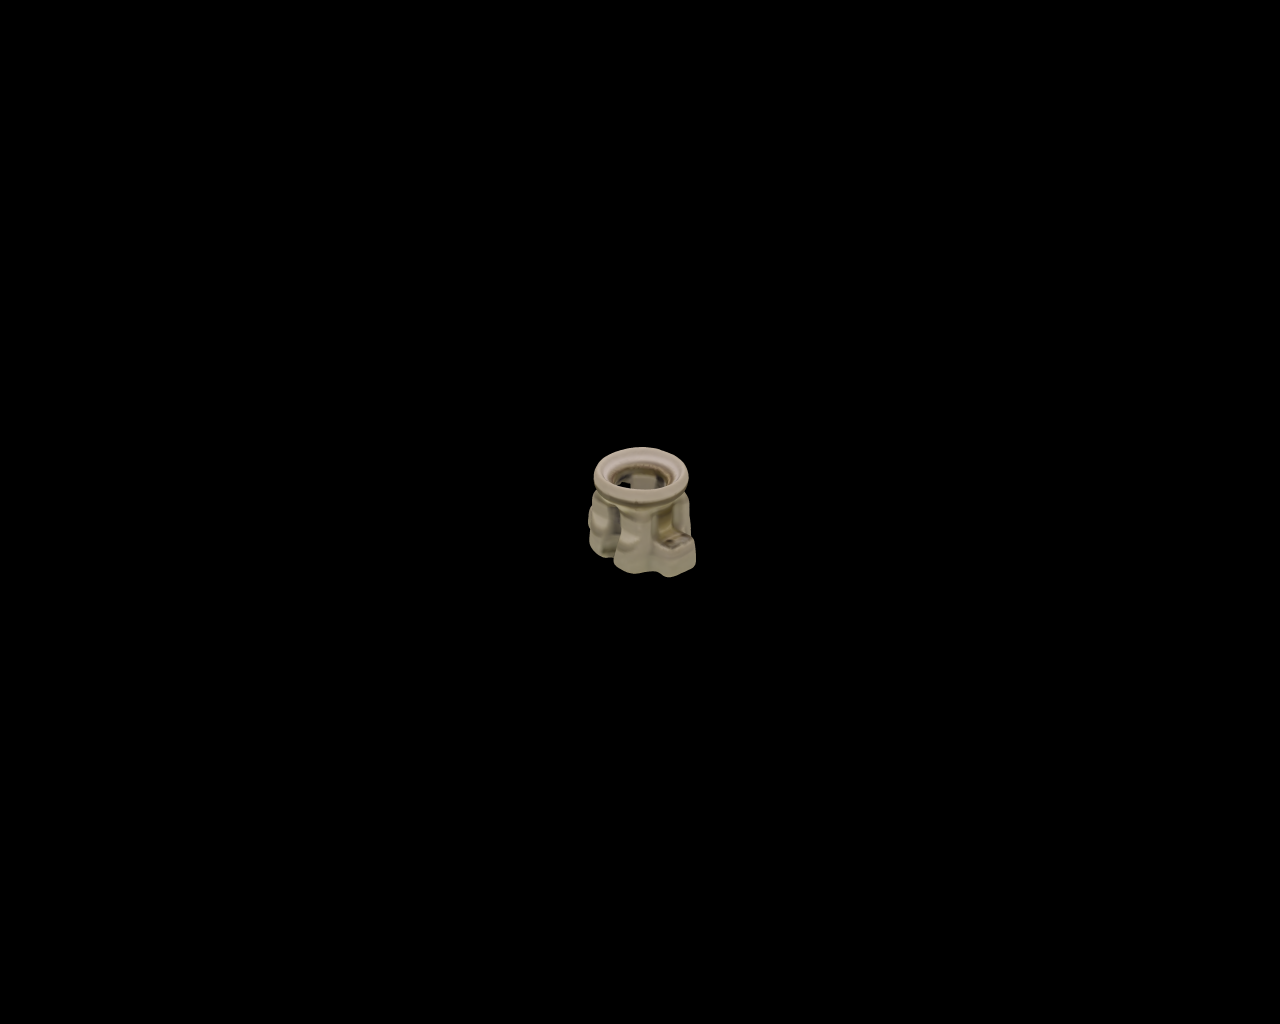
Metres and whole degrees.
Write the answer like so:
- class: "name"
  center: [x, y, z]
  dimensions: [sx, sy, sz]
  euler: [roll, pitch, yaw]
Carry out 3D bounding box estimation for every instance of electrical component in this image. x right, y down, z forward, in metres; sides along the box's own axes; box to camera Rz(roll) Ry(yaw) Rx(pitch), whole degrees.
- class: "electrical component"
  center: [0.001, -0.003, 0.650]
  dimensions: [0.058, 0.056, 0.078]
  euler: [-24, 39, -34]
